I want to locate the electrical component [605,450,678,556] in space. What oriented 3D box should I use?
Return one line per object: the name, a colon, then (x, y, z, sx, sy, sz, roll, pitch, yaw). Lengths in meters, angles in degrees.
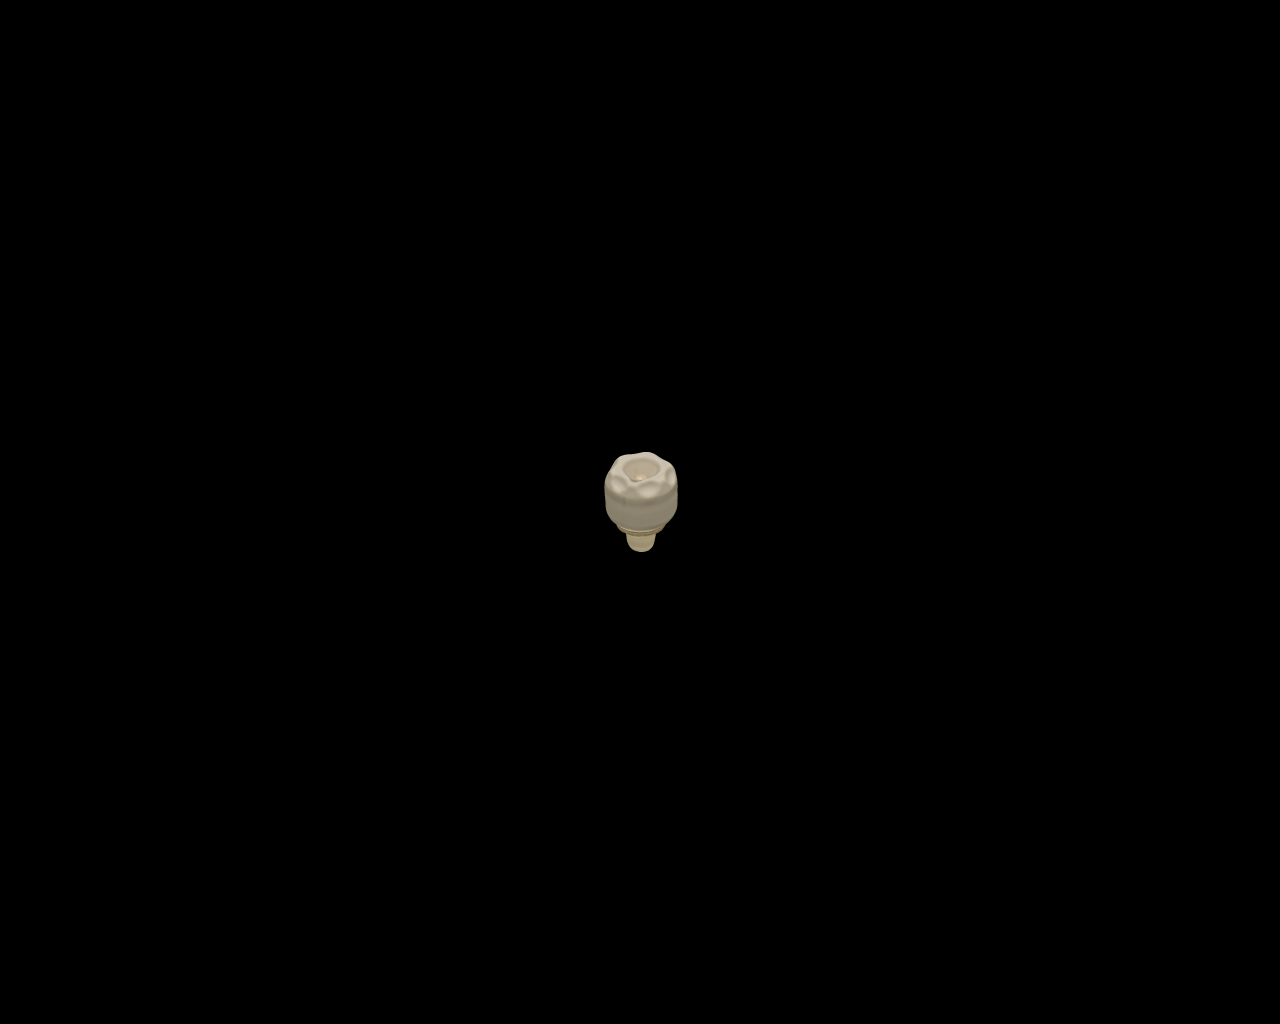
electrical component: (0.001, -0.003, 0.650, 0.043, 0.062, 0.043, 0, 37, 0)
